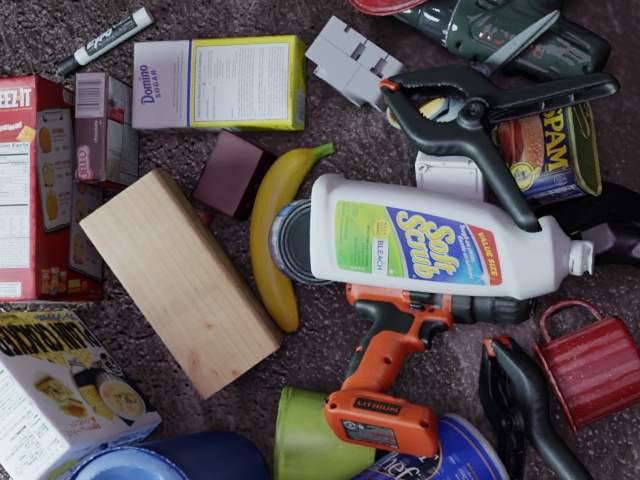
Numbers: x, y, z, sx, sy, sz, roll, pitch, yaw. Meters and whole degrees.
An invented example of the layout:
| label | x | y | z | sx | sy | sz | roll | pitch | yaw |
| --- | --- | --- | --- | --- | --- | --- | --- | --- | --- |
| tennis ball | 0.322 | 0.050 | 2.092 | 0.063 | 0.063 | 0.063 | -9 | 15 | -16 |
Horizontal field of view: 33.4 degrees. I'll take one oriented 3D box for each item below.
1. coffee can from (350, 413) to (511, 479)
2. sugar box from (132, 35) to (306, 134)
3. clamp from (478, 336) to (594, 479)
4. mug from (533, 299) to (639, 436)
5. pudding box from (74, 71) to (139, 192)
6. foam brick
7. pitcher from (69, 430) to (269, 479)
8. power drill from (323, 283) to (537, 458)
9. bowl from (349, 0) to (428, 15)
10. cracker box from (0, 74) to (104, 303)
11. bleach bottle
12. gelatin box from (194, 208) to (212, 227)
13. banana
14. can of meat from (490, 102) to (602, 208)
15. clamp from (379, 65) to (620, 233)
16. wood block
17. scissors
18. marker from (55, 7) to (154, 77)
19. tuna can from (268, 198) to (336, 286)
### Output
| label | x | y | z | sx | sy | sz | roll | pitch | yaw |
| --- | --- | --- | --- | --- | --- | --- | --- | --- | --- |
| coffee can | 0.090 | 0.237 | 0.969 | 0.140 | 0.103 | 0.103 | -30 | 79 | -19 |
| sugar box | -0.104 | -0.158 | 1.096 | 0.176 | 0.048 | 0.093 | 1 | 86 | 17 |
| clamp | 0.194 | 0.170 | 0.983 | 0.120 | 0.039 | 0.171 | -19 | 80 | 49 |
| mug | 0.246 | 0.109 | 0.975 | 0.081 | 0.093 | 0.117 | -25 | 76 | 6 |
| pudding box | -0.218 | -0.109 | 1.097 | 0.039 | 0.090 | 0.113 | 1 | 86 | 11 |
| foam brick | -0.086 | -0.065 | 1.082 | 0.051 | 0.053 | 0.078 | 26 | 94 | 14 |
| pitcher | -0.139 | 0.241 | 0.977 | 0.149 | 0.242 | 0.145 | 41 | 96 | 12 |
| power drill | 0.094 | 0.104 | 0.981 | 0.185 | 0.057 | 0.187 | 5 | 50 | 23 |
| bowl | 0.077 | -0.295 | 1.014 | 0.162 | 0.055 | 0.162 | -21 | 51 | 28 |
| cracker box | -0.278 | -0.044 | 1.070 | 0.072 | 0.164 | 0.214 | -2 | 86 | 11 |
| bleach bottle | 0.119 | -0.002 | 0.963 | 0.251 | 0.068 | 0.102 | 5 | 101 | 19 |
| gelatin box | -0.166 | -0.009 | 1.109 | 0.089 | 0.030 | 0.073 | 23 | 92 | 14 |
| banana | -0.037 | -0.009 | 1.074 | 0.070 | 0.037 | 0.198 | 12 | 89 | 13 |
| can of meat | 0.209 | -0.082 | 0.993 | 0.084 | 0.057 | 0.102 | -15 | 65 | 33 |
| clamp | 0.142 | -0.098 | 0.955 | 0.210 | 0.036 | 0.164 | 16 | 69 | 25 |
| wood block | -0.131 | 0.040 | 1.041 | 0.090 | 0.091 | 0.206 | -35 | 91 | 2 |
| scissors | 0.152 | -0.135 | 1.009 | 0.202 | 0.016 | 0.096 | -18 | 98 | 36 |
| marker | -0.232 | -0.210 | 1.142 | 0.121 | 0.020 | 0.020 | -30 | 80 | 10 |
| tuna can | -0.007 | 0.001 | 1.048 | 0.086 | 0.034 | 0.086 | 0 | 91 | -21 |
